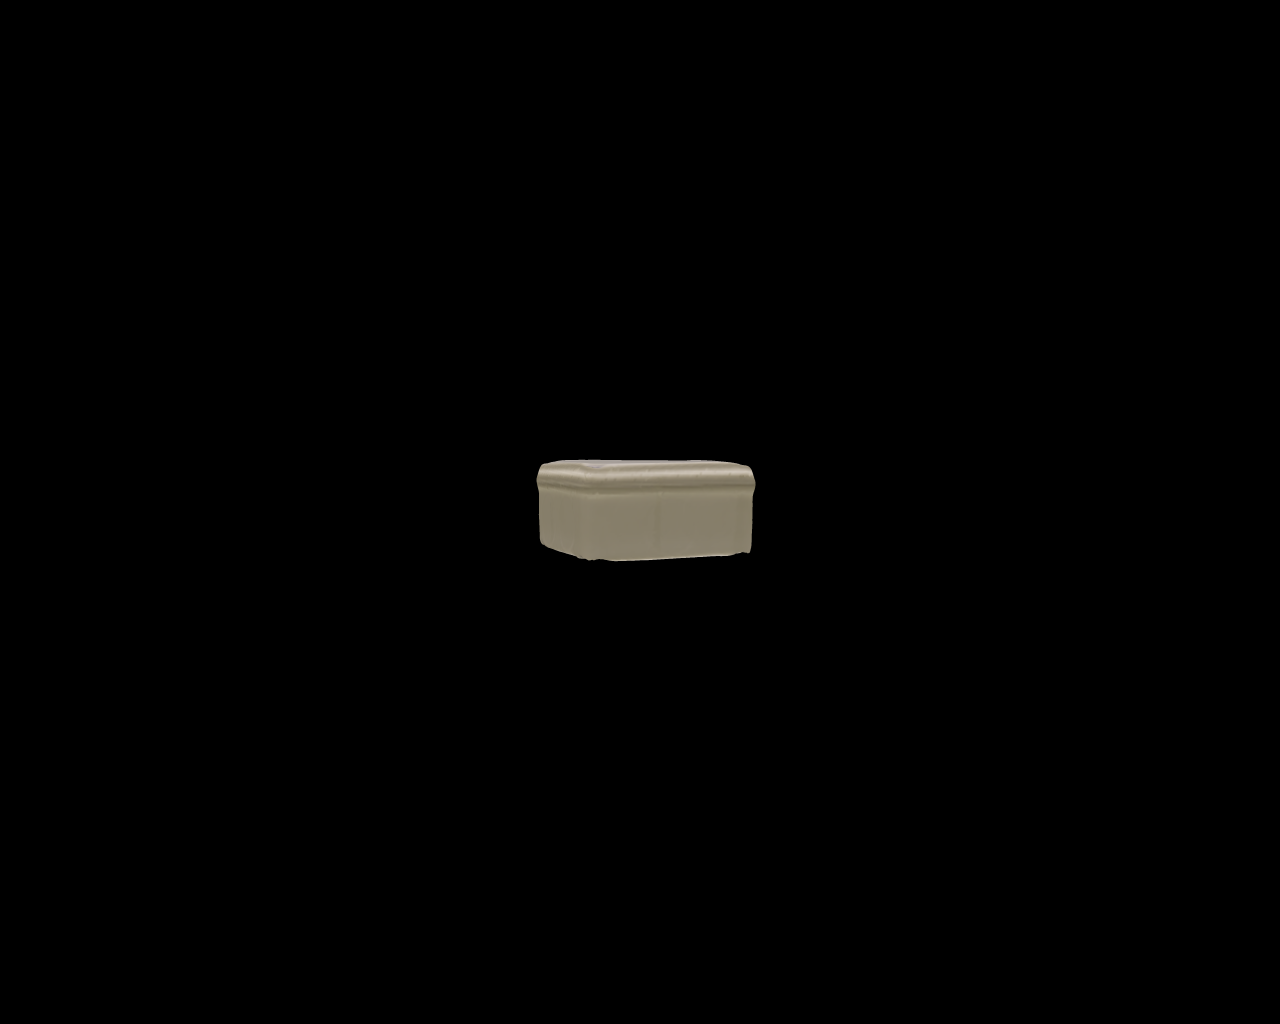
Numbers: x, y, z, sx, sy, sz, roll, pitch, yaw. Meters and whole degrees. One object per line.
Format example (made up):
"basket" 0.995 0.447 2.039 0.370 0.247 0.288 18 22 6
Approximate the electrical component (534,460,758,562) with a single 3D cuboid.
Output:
"electrical component" 0.001 -0.003 0.650 0.109 0.056 0.108 -1 4 -20
